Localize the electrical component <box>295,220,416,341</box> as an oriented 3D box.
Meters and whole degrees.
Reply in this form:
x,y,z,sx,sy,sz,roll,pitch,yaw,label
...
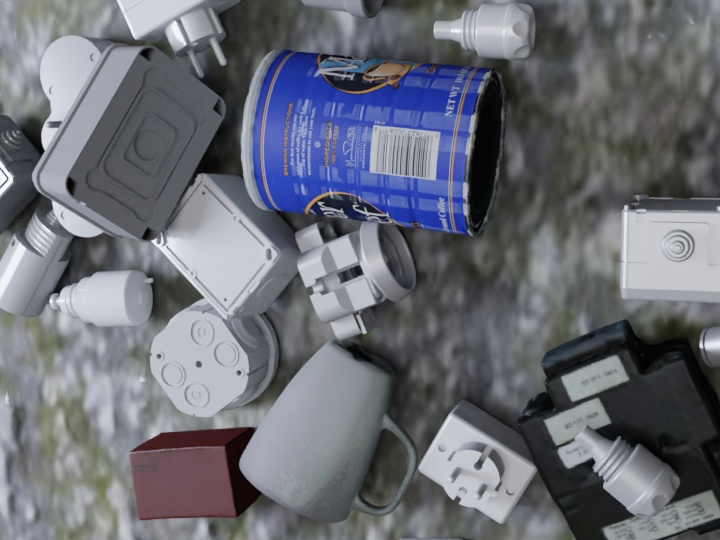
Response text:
x,y,z,sx,sy,sz,roll,pitch,yaw,label
0.000,0.000,0.704,0.057,0.058,0.078,-22,91,22,electrical component

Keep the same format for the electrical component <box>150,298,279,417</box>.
x,y,z,sx,sy,sz,roll,pitch,yaw,label
-0.101,0.060,0.748,0.080,0.051,0.080,3,99,17,electrical component

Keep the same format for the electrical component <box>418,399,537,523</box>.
x,y,z,sx,sy,sz,roll,pitch,yaw,label
0.075,0.127,0.688,0.066,0.077,0.047,31,106,11,electrical component

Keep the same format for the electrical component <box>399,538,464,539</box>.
x,y,z,sx,sy,sz,roll,pitch,yaw,label
0.043,0.231,0.715,0.047,0.076,0.083,-5,97,18,electrical component

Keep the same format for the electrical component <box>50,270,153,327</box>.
x,y,z,sx,sy,sz,roll,pitch,yaw,label
-0.187,0.021,0.775,0.078,0.040,0.040,-3,97,18,electrical component

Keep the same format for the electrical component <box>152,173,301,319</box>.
x,y,z,sx,sy,sz,roll,pitch,yaw,label
-0.089,-0.021,0.730,0.096,0.061,0.061,45,109,15,electrical component

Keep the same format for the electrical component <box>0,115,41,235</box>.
x,y,z,sx,sy,sz,roll,pitch,yaw,label
-0.269,-0.068,0.776,0.096,0.061,0.061,-42,85,19,electrical component

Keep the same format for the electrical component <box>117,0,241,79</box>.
x,y,z,sx,sy,sz,roll,pitch,yaw,label
-0.114,-0.167,0.719,0.066,0.047,0.076,-24,90,19,electrical component

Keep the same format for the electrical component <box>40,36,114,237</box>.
x,y,z,sx,sy,sz,roll,pitch,yaw,label
-0.194,-0.091,0.742,0.052,0.074,0.138,-1,98,18,electrical component

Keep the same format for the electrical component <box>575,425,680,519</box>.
x,y,z,sx,sy,sz,roll,pitch,yaw,label
0.152,0.114,0.624,0.061,0.035,0.035,40,108,10,electrical component

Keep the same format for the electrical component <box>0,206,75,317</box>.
x,y,z,sx,sy,sz,roll,pitch,yaw,label
-0.235,-0.011,0.784,0.043,0.043,0.081,35,107,10,electrical component

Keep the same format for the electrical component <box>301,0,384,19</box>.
x,y,z,sx,sy,sz,roll,pitch,yaw,label
-0.011,-0.184,0.689,0.046,0.040,0.040,12,102,22,electrical component

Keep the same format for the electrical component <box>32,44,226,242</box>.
x,y,z,sx,sy,sz,roll,pitch,yaw,label
-0.152,-0.083,0.705,0.057,0.078,0.113,13,72,50,electrical component

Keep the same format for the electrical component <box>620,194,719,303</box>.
x,y,z,sx,sy,sz,roll,pitch,yaw,label
0.185,-0.009,0.622,0.062,0.096,0.061,2,99,18,electrical component

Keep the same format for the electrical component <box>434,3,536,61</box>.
x,y,z,sx,sy,sz,roll,pitch,yaw,label
0.077,-0.148,0.668,0.061,0.035,0.035,6,100,19,electrical component
